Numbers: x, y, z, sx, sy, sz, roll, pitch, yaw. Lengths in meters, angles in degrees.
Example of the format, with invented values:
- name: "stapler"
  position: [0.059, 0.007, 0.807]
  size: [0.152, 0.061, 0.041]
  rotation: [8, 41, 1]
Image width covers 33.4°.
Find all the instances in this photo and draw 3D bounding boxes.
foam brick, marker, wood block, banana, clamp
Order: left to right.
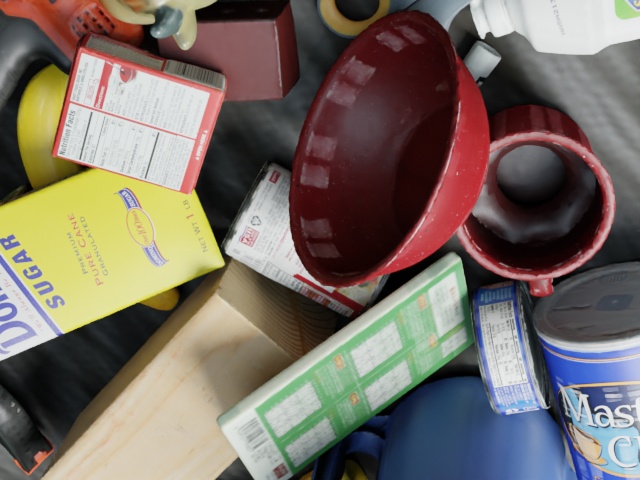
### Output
- name: "clamp"
  position: [-0.258, 0.089, 0.753]
  size: [0.036, 0.165, 0.210]
  rotation: [-45, 112, -22]
- name: "banana"
  position: [-0.157, -0.033, 0.720]
  size: [0.070, 0.037, 0.198]
  rotation: [-12, 110, 15]
- name: "wood block"
  position: [-0.091, 0.111, 0.742]
  size: [0.090, 0.090, 0.206]
  rotation: [40, 113, -9]
- name: "foam brick"
  position: [-0.056, -0.117, 0.659]
  size: [0.078, 0.053, 0.051]
  rotation: [0, 113, 9]
- name: "marker"
  position: [0.072, -0.071, 0.675]
  size: [0.020, 0.020, 0.121]
  rotation: [33, 114, -5]

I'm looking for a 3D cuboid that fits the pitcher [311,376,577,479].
- name: "pitcher"
  position: [0.077, 0.201, 0.669]
  size: [0.149, 0.242, 0.145]
  rotation: [-25, 108, 23]

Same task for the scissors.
- name: "scissors"
  position: [0.066, -0.155, 0.604]
  size: [0.096, 0.016, 0.202]
  rotation: [44, 136, 2]

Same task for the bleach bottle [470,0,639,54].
- name: "bleach bottle"
  position: [0.203, -0.171, 0.587]
  size: [0.251, 0.068, 0.102]
  rotation: [-15, 102, 19]

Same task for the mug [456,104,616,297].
- name: "mug"
  position: [0.130, -0.023, 0.652]
  size: [0.093, 0.081, 0.117]
  rotation: [-9, 111, 13]

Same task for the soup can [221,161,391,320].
- name: "soup can"
  position: [-0.005, 0.001, 0.693]
  size: [0.102, 0.068, 0.069]
  rotation: [28, 115, -2]

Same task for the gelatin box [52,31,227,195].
- name: "gelatin box"
  position: [-0.108, -0.075, 0.634]
  size: [0.089, 0.030, 0.073]
  rotation: [16, 119, -9]

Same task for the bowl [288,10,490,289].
- name: "bowl"
  position: [0.047, -0.045, 0.610]
  size: [0.055, 0.162, 0.162]
  rotation: [17, 118, -30]

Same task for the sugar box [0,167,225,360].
- name: "sugar box"
  position: [-0.160, 0.007, 0.685]
  size: [0.176, 0.048, 0.093]
  rotation: [-24, 100, -8]

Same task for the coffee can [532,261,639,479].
- name: "coffee can"
  position: [0.202, 0.099, 0.681]
  size: [0.103, 0.102, 0.140]
  rotation: [-13, 110, 15]

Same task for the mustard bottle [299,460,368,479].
- name: "mustard bottle"
  position: [-0.045, 0.237, 0.805]
  size: [0.192, 0.058, 0.096]
  rotation: [-21, 91, 19]

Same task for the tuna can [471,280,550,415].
- name: "tuna can"
  position: [0.123, 0.069, 0.691]
  size: [0.034, 0.086, 0.086]
  rotation: [-12, 111, 16]

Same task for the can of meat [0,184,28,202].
- name: "can of meat"
  position: [-0.220, 0.024, 0.746]
  size: [0.102, 0.057, 0.084]
  rotation: [-31, 107, 21]

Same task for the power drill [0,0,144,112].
- name: "power drill"
  position: [-0.230, -0.134, 0.654]
  size: [0.188, 0.057, 0.184]
  rotation: [-42, 93, 6]
